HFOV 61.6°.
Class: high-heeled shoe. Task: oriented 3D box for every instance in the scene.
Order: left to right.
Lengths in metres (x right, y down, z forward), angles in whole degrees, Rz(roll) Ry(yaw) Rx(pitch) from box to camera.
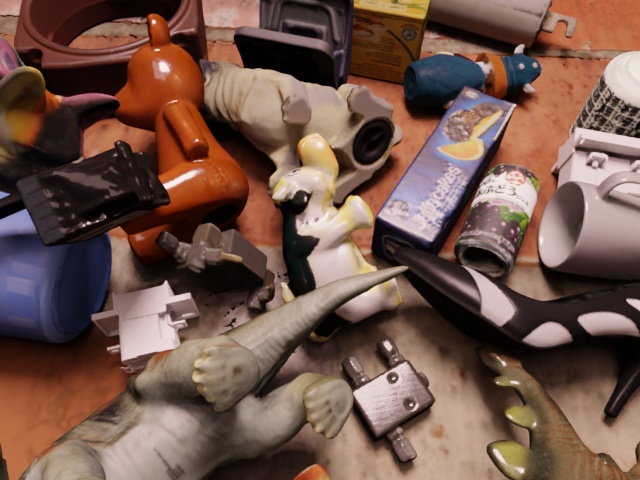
[{"bbox_3d":[0.196,0.035,0.449,0.249,0.086,0.145,34,78,3],"label":"high-heeled shoe"}]

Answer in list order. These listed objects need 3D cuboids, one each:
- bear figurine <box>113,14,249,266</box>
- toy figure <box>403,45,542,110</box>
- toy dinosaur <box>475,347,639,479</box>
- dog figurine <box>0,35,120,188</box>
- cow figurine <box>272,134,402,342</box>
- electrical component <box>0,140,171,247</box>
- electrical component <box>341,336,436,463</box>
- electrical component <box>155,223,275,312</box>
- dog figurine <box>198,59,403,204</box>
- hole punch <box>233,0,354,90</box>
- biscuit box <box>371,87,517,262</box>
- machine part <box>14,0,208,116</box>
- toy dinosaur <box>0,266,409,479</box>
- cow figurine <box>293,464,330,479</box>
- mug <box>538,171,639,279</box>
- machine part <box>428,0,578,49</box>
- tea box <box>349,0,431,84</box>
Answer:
[{"bbox_3d":[-0.150,-0.096,0.499,0.132,0.120,0.196,-26,77,-17],"label":"bear figurine"},{"bbox_3d":[0.174,-0.185,0.612,0.154,0.064,0.058,-7,20,-10],"label":"toy figure"},{"bbox_3d":[0.161,0.251,0.270,0.198,0.105,0.472,3,44,-19],"label":"toy dinosaur"},{"bbox_3d":[-0.284,-0.131,0.485,0.219,0.108,0.191,-7,79,30],"label":"dog figurine"},{"bbox_3d":[-0.001,-0.002,0.463,0.098,0.068,0.167,-24,87,2],"label":"cow figurine"},{"bbox_3d":[-0.172,-0.024,0.372,0.119,0.075,0.047,-25,94,-6],"label":"electrical component"},{"bbox_3d":[0.060,0.128,0.435,0.063,0.021,0.094,-25,61,-16],"label":"electrical component"},{"bbox_3d":[-0.082,0.024,0.460,0.078,0.102,0.045,-14,53,20],"label":"electrical component"},{"bbox_3d":[-0.028,-0.136,0.566,0.172,0.121,0.191,3,31,-38],"label":"dog figurine"},{"bbox_3d":[-0.022,-0.212,0.589,0.142,0.115,0.092,12,70,9],"label":"hole punch"},{"bbox_3d":[0.124,-0.063,0.532,0.059,0.062,0.203,27,61,16],"label":"biscuit box"},{"bbox_3d":[-0.238,-0.246,0.630,0.201,0.087,0.201,-7,58,-7],"label":"machine part"},{"bbox_3d":[-0.115,0.135,0.368,0.405,0.192,0.131,-31,107,-36],"label":"toy dinosaur"},{"bbox_3d":[-0.041,0.248,0.326,0.195,0.085,0.127,-32,57,-20],"label":"cow figurine"},{"bbox_3d":[0.270,-0.013,0.482,0.107,0.109,0.081,12,40,-5],"label":"mug"},{"bbox_3d":[0.198,-0.300,0.673,0.243,0.079,0.079,20,60,13],"label":"machine part"},{"bbox_3d":[0.039,-0.254,0.630,0.170,0.098,0.068,13,59,6],"label":"tea box"}]
